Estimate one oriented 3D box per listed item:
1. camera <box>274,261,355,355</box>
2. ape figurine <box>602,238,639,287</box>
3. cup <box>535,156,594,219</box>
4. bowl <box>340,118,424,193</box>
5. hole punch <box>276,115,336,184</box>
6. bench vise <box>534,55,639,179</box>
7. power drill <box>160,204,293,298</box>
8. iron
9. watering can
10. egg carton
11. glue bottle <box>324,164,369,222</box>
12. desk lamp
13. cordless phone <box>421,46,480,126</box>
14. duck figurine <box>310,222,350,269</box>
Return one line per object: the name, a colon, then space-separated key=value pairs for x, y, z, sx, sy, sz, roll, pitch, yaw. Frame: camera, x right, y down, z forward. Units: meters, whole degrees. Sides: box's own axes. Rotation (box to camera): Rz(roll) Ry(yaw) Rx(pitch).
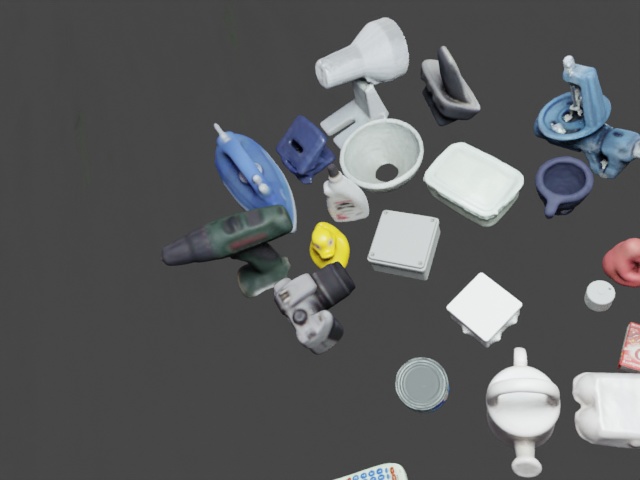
camera: x=-0.001 y=0.106 z=1.026 sx=0.137 sy=0.101 sz=0.143 roll=-34 pitch=58 yaw=-2
ape figurine: x=0.497 y=0.029 z=0.917 sx=0.076 sy=0.092 sz=0.078 roll=17 pitch=69 yaw=25
cup: x=0.416 y=-0.073 z=0.996 sx=0.091 sy=0.095 sz=0.118 roll=20 pitch=70 yaw=26
bowl: x=0.127 y=-0.155 z=1.143 sx=0.167 sy=0.075 sz=0.167 roll=-7 pitch=61 yaw=14
hole punch: x=-0.036 y=-0.190 z=1.203 sx=0.101 sy=0.091 sz=0.108 roll=-40 pitch=58 yaw=-6
bench vise: x=0.474 y=-0.219 z=0.983 sx=0.206 sy=0.220 sz=0.121 roll=18 pitch=69 yaw=25
power drill: x=-0.145 y=0.026 z=1.051 sx=0.229 sy=0.209 sz=0.075 roll=-27 pitch=58 yaw=2
iron: x=-0.137 y=-0.132 z=1.173 sx=0.118 sy=0.142 sz=0.257 roll=-37 pitch=58 yaw=-4
watering can: x=0.288 y=0.238 z=0.809 sx=0.101 sy=0.194 sz=0.172 roll=-22 pitch=58 yaw=6
egg carton: x=0.447 y=0.247 z=0.828 sx=0.150 sy=0.069 sz=0.107 roll=-2 pitch=62 yaw=16
glue bottle: x=0.040 y=-0.091 z=1.077 sx=0.078 sy=0.173 sz=0.037 roll=-12 pitch=60 yaw=11
desk lamp: x=0.083 y=-0.317 z=1.162 sx=0.203 sy=0.214 sz=0.117 roll=-35 pitch=58 yaw=-3
cordless phone: x=0.251 y=-0.332 z=1.135 sx=0.094 sy=0.185 sz=0.147 roll=-25 pitch=58 yaw=3
duck figurine: x=0.010 y=0.004 z=1.087 sx=0.077 sy=0.086 sz=0.104 roll=-19 pitch=59 yaw=7
